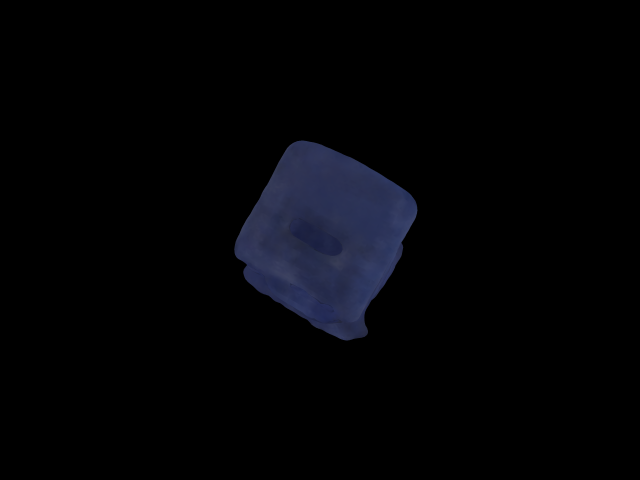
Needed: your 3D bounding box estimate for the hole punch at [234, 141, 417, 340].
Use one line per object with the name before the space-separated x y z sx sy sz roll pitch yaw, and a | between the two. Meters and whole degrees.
hole punch | 0.004 0.001 0.400 0.108 0.091 0.101 29 66 14
